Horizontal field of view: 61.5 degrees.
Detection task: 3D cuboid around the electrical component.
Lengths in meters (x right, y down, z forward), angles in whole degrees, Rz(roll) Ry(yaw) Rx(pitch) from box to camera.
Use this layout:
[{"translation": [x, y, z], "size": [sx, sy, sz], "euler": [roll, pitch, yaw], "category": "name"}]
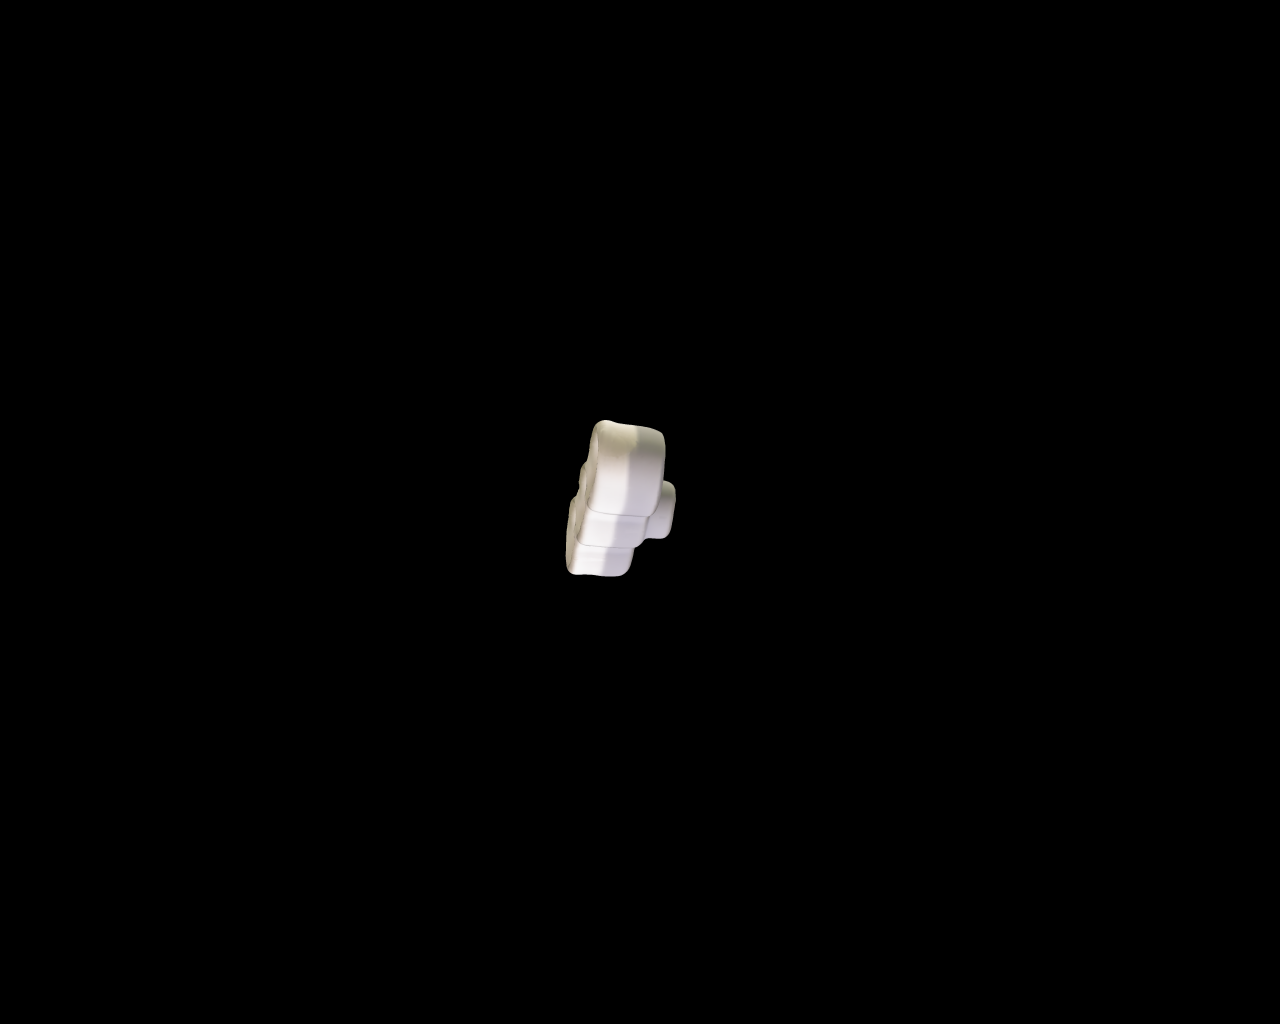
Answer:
[{"translation": [0.001, -0.003, 0.650], "size": [0.074, 0.052, 0.138], "euler": [5, -28, -10], "category": "electrical component"}]
